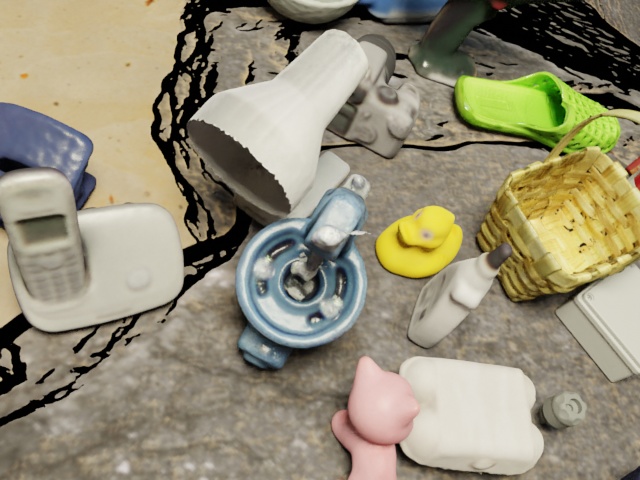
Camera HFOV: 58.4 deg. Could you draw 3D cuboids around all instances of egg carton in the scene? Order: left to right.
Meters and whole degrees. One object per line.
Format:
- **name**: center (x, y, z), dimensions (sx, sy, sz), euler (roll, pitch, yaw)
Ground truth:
- **egg carton**: center (0.147, 0.175, 0.570), dimensions (0.150, 0.069, 0.107), euler (9, 60, -13)

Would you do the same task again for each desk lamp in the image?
- **desk lamp**: center (-0.035, -0.098, 0.578), dimensions (0.118, 0.213, 0.203), euler (37, 57, 5)

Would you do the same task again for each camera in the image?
- **camera**: center (0.068, -0.203, 0.737), dimensions (0.143, 0.100, 0.137), euler (28, 57, -1)

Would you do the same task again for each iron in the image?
- **iron**: center (0.163, -0.422, 0.866), dimensions (0.259, 0.141, 0.118), euler (-11, 66, -23)

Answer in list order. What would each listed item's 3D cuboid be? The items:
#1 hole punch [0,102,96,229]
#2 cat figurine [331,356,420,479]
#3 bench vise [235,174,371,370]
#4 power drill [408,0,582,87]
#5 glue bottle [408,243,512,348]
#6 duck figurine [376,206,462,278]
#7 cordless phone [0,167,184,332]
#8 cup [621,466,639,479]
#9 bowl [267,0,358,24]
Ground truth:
- **hole punch**: center (-0.280, -0.062, 0.551), dimensions (0.109, 0.091, 0.101), euler (22, 58, -5)
- **cat figurine**: center (0.054, 0.175, 0.511), dimensions (0.067, 0.117, 0.128), euler (7, 60, -14)
- **bench vise**: center (-0.007, -0.001, 0.529), dimensions (0.121, 0.219, 0.207), euler (15, 58, -9)
- **power drill**: center (0.219, -0.309, 0.781), dimensions (0.230, 0.208, 0.075), euler (15, 58, -9)
- **glue bottle**: center (0.143, 0.049, 0.578), dimensions (0.037, 0.173, 0.078), euler (27, 57, -1)
- **duck figurine**: center (0.123, -0.007, 0.654), dimensions (0.105, 0.086, 0.077), euler (-8, 65, -22)
- **cordless phone**: center (-0.191, -0.001, 0.490), dimensions (0.148, 0.185, 0.094), euler (-16, 67, -25)
- **cup**: center (0.332, 0.263, 0.566), dimensions (0.118, 0.095, 0.091), euler (-21, 70, -27)
- **bowl**: center (-0.021, -0.363, 0.813), dimensions (0.168, 0.074, 0.167), euler (8, 60, -14)
